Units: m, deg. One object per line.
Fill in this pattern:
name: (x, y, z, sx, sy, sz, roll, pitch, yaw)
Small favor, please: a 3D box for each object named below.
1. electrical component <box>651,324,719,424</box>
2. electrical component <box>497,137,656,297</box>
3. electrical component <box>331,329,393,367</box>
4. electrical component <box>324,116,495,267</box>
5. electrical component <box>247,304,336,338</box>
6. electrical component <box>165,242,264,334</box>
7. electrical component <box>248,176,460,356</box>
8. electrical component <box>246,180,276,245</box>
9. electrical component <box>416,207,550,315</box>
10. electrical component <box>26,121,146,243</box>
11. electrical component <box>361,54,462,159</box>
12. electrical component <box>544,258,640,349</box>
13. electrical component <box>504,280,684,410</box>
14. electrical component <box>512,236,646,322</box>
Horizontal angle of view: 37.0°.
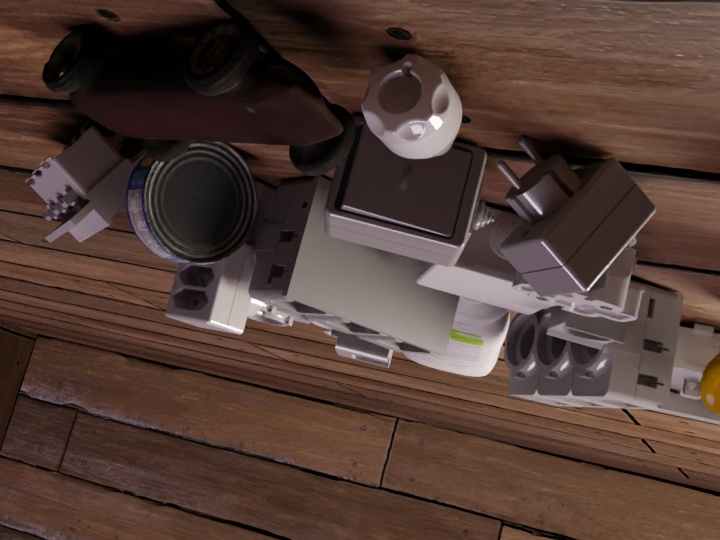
electrical component: (0.282, 0.082, 0.899, 0.121, 0.078, 0.063, 11, 146, 20)
electrical component: (0.104, -0.036, 0.575, 0.076, 0.065, 0.047, 48, 161, -11)
electrical component: (0.009, 0.035, 0.963, 0.056, 0.089, 0.050, 14, 169, 6)
electrical component: (0.032, -0.043, 0.617, 0.096, 0.061, 0.061, 15, 169, 1)
electrical component: (-0.054, 0.024, 1.068, 0.186, 0.060, 0.105, 12, 168, 17)
electrical component: (-0.096, 0.014, 0.805, 0.047, 0.065, 0.077, 7, 169, 38)
electrical component: (0.000, 0.000, 0.801, 0.150, 0.089, 0.062, 22, 166, -34)
electrical component: (-0.110, -0.048, 0.816, 0.077, 0.047, 0.066, 21, 169, -35)
electrical component: (0.093, -0.009, 0.743, 0.100, 0.048, 0.099, 16, 169, -4)
electrical component: (-0.205, -0.064, 0.804, 0.063, 0.078, 0.121, 49, 159, -13)
electrical component: (0.029, -0.074, 0.520, 0.043, 0.043, 0.062, 10, 169, 23)
electrical component: (0.162, 0.018, 0.743, 0.042, 0.063, 0.081, 17, 168, -4)
electrical component: (0.179, 0.060, 0.856, 0.062, 0.089, 0.150, 15, 169, -19)
electrical component: (0.140, -0.006, 0.672, 0.078, 0.057, 0.058, 17, 169, -10)
